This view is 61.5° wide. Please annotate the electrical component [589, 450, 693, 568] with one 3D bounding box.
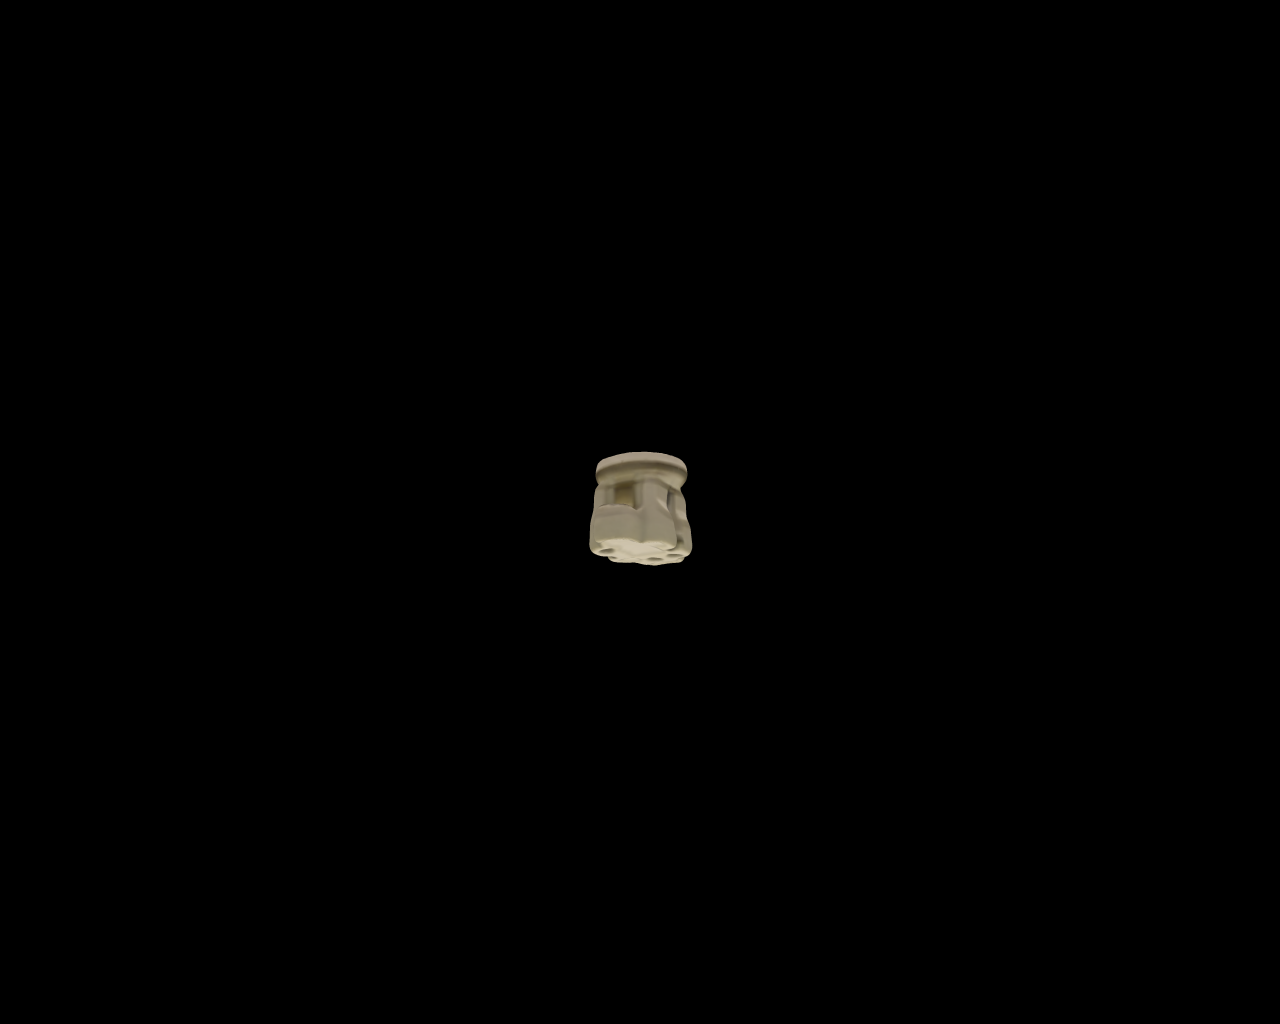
[{"bbox_3d":[0.001,-0.003,0.650,0.058,0.057,0.078,-8,-18,27],"label":"electrical component"}]
